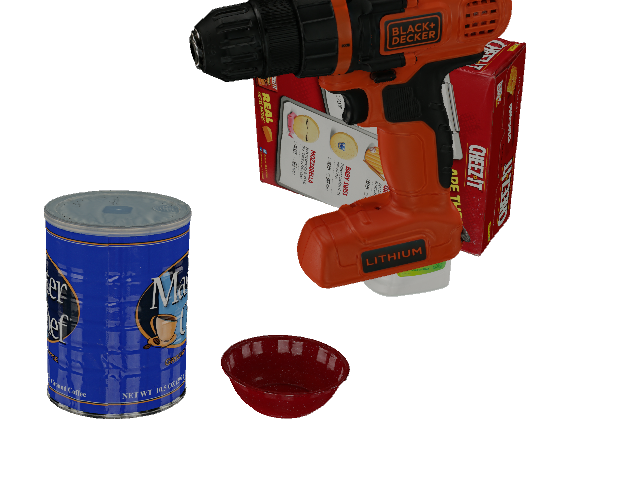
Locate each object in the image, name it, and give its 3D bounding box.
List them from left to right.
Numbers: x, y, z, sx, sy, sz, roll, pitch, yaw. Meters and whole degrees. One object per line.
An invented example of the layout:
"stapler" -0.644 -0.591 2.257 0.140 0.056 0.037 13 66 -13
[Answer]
"coffee can" -0.146 0.043 0.771 0.103 0.140 0.103 3 16 -1
"bowl" -0.045 0.177 1.342 0.162 0.055 0.162 3 21 -2
"power drill" 0.021 -0.064 0.627 0.184 0.188 0.057 -11 37 -13
"cracker box" 0.050 -0.099 0.859 0.214 0.164 0.072 19 43 25
"bleach bottle" 0.106 -0.067 1.203 0.102 0.251 0.068 -7 22 -25
